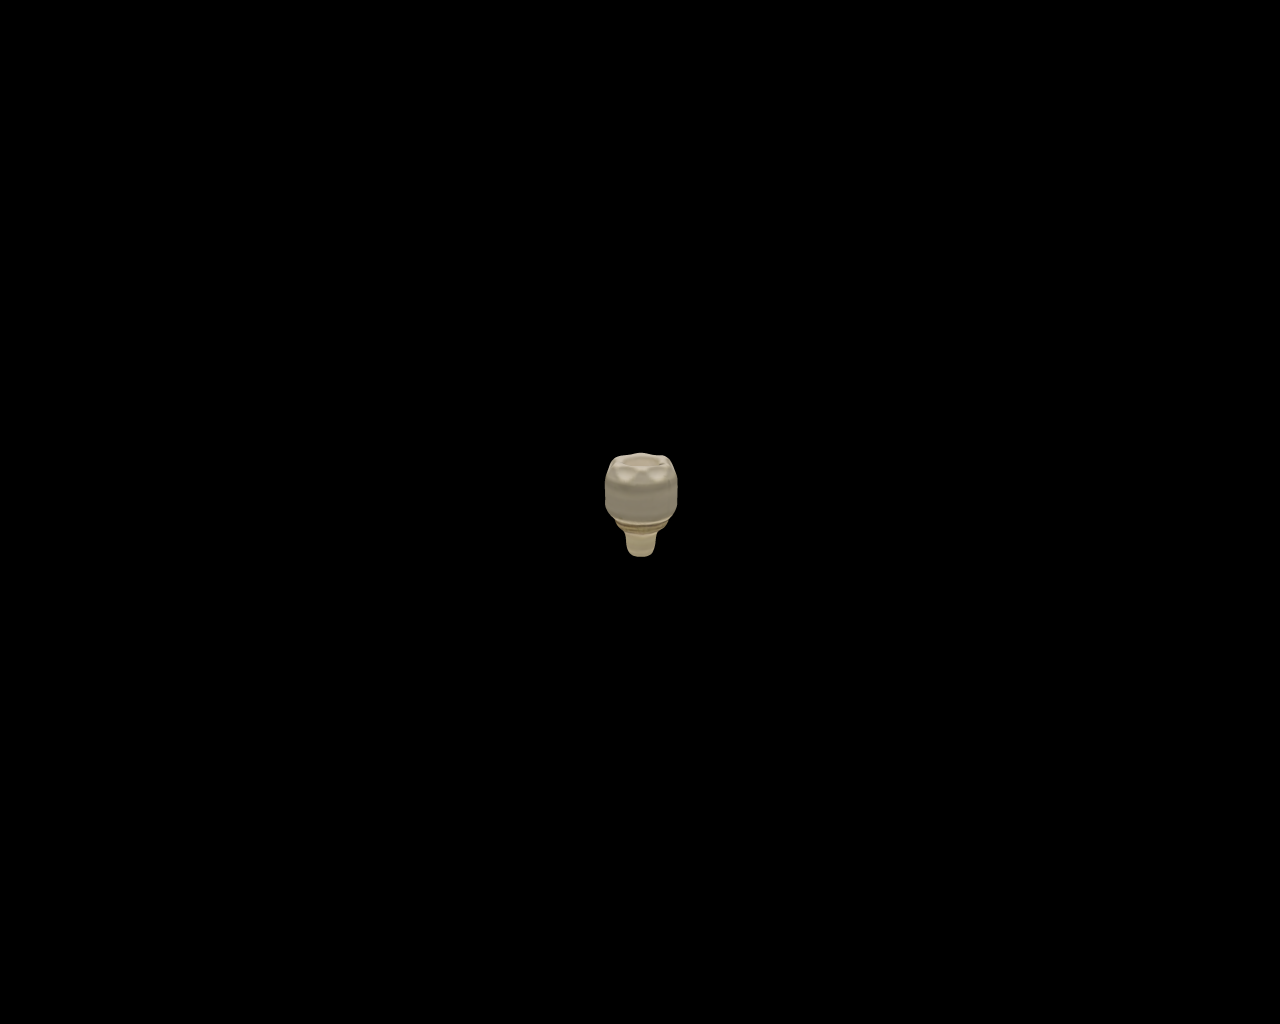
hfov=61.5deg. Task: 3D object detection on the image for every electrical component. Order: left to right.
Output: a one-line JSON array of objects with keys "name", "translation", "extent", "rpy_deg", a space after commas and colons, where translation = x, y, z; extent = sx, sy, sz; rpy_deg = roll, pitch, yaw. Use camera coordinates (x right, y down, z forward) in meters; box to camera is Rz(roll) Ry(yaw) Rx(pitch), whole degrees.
[{"name": "electrical component", "translation": [0.001, -0.003, 0.650], "extent": [0.043, 0.062, 0.043], "rpy_deg": [0, 18, 0]}]
